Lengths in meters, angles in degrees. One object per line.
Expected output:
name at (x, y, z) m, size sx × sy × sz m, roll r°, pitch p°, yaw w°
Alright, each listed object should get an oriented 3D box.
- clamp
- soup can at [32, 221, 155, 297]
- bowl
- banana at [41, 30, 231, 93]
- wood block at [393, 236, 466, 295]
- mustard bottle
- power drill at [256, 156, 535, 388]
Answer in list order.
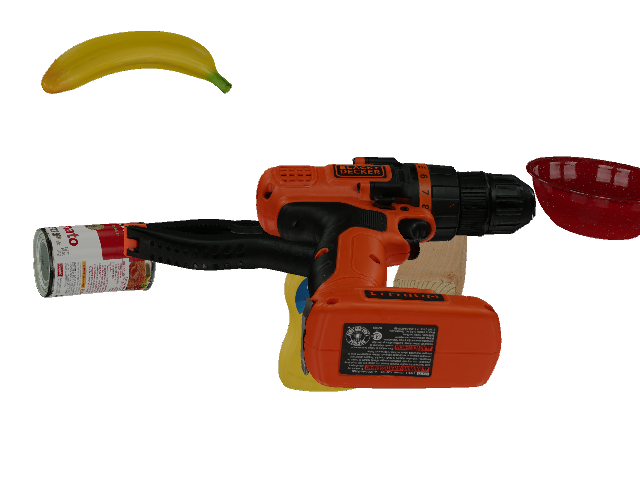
clamp at (-0.054, 0.006, 0.863) m, size 0.210 × 0.036 × 0.164 m, roll 1°, pitch 12°, yaw -8°
soup can at (-0.218, 0.018, 1.025) m, size 0.102 × 0.068 × 0.069 m, roll -4°, pitch 2°, yaw -28°
bowl at (0.291, -0.041, 1.113) m, size 0.162 × 0.055 × 0.162 m, roll 5°, pitch 19°, yaw -2°
banana at (-0.184, -0.177, 1.052) m, size 0.197 × 0.070 × 0.037 m, roll -6°, pitch -39°, yaw -30°
wood block at (0.170, 0.061, 1.627) m, size 0.091 × 0.090 × 0.206 m, roll 4°, pitch 23°, yaw 11°
mustard bottle at (0.008, 0.066, 1.159) m, size 0.096 × 0.192 × 0.058 m, roll 2°, pitch 14°, yaw -12°
power drill at (0.054, 0.011, 0.642) m, size 0.184 × 0.057 × 0.187 m, roll -1°, pitch 30°, yaw -3°
